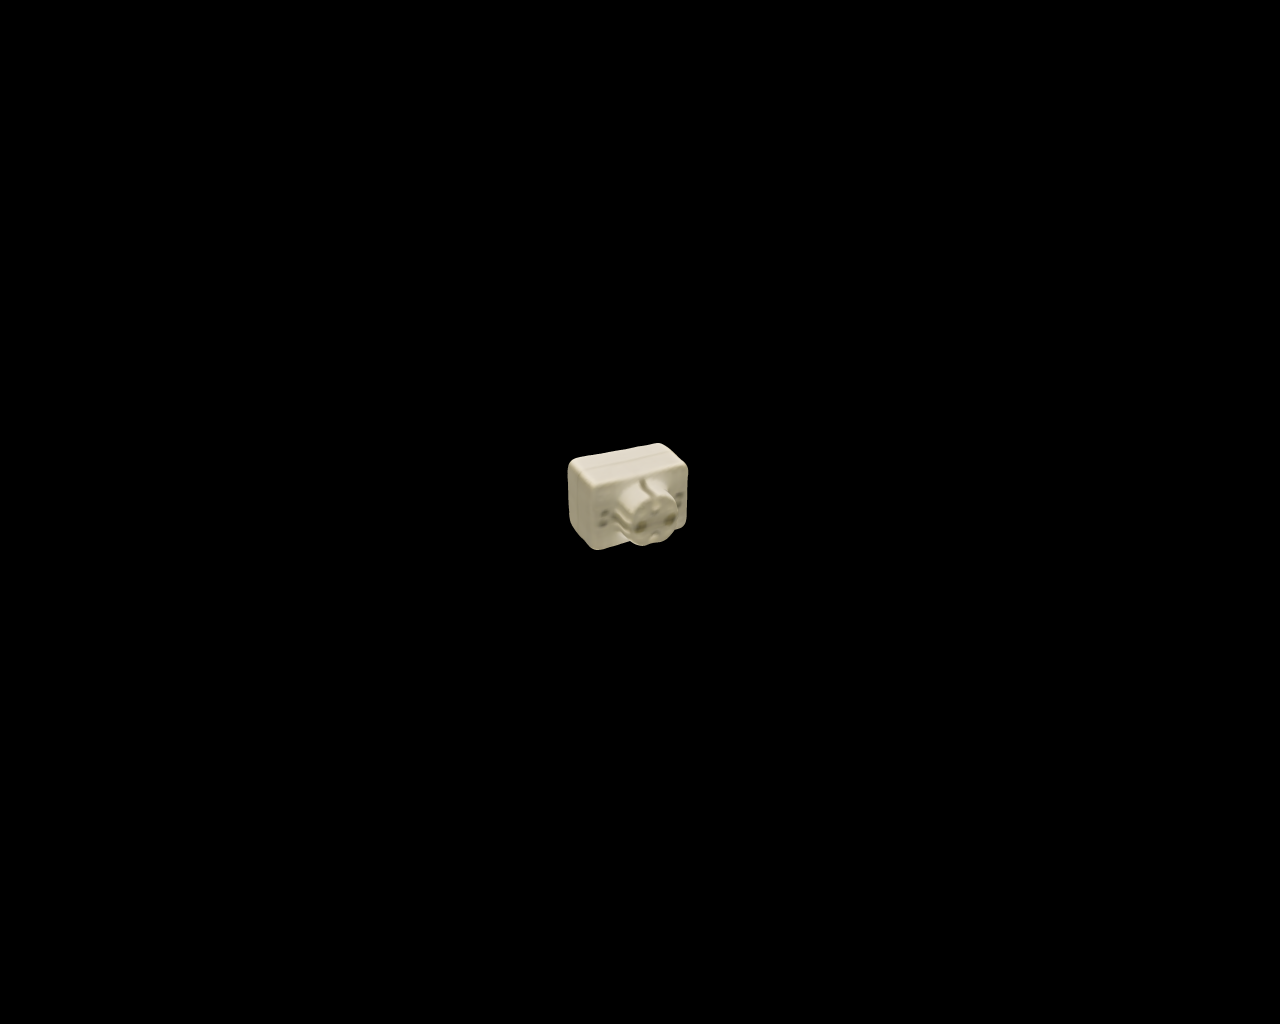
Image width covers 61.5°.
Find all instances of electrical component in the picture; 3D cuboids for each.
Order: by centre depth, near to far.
[{"bbox_3d":[0.001,-0.003,0.650,0.066,0.047,0.077,-13,32,-22],"label":"electrical component"}]
